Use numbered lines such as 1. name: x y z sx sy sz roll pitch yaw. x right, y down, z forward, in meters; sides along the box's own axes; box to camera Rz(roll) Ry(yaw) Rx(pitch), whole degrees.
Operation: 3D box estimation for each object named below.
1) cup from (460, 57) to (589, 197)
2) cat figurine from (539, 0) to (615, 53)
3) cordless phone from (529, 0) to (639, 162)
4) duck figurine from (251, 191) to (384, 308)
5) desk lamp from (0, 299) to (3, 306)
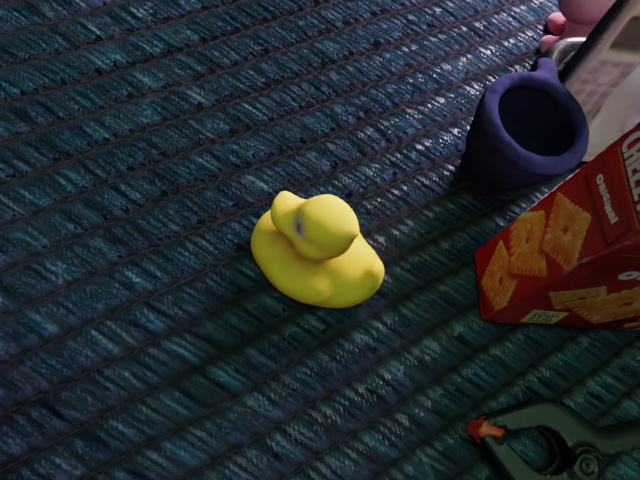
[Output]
1. cup: 0.162 -0.089 0.485 0.092 0.095 0.118 22 65 -5
2. cat figurine: 0.276 -0.224 0.555 0.128 0.117 0.067 27 65 -2
3. cordless phone: 0.269 -0.146 0.486 0.148 0.185 0.094 -1 69 -14
4. duck figurine: 0.004 0.001 0.414 0.104 0.086 0.077 30 65 -1
5. desk lamp: -0.243 0.066 0.254 0.203 0.213 0.118 18 65 -7
